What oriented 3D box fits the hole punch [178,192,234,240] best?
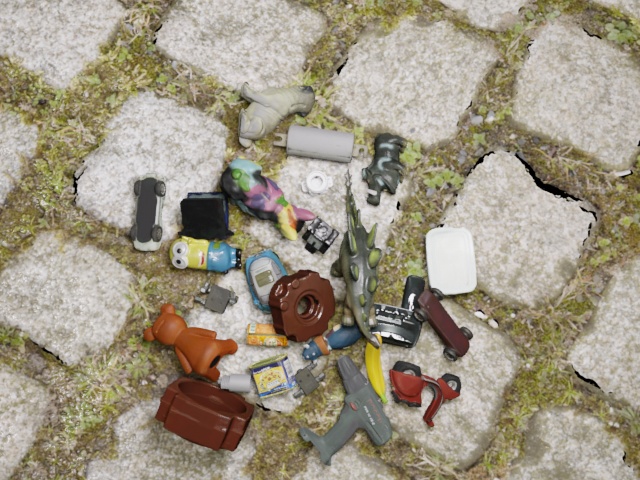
[{"bbox_3d":[-0.288,-0.065,1.360,0.142,0.092,0.115,-1,115,-2],"label":"hole punch"}]

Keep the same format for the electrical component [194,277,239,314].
[{"bbox_3d":[-0.258,0.141,1.349,0.102,0.045,0.078,28,84,3],"label":"electrical component"}]

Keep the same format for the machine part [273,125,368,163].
[{"bbox_3d":[0.002,-0.245,1.371,0.243,0.079,0.079,8,84,2],"label":"machine part"}]

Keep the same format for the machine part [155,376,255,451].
[{"bbox_3d":[-0.263,0.400,1.245,0.201,0.201,0.087,21,87,2],"label":"machine part"}]

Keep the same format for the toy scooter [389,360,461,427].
[{"bbox_3d":[0.247,0.377,1.309,0.184,0.075,0.135,16,86,-2],"label":"toy scooter"}]

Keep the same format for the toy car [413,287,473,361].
[{"bbox_3d":[0.297,0.204,1.308,0.089,0.053,0.202,-46,107,-22],"label":"toy car"}]

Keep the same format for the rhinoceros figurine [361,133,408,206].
[{"bbox_3d":[0.163,-0.180,1.365,0.112,0.073,0.190,10,84,0],"label":"rhinoceros figurine"}]

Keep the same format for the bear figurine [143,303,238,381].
[{"bbox_3d":[-0.322,0.250,1.319,0.196,0.131,0.120,29,84,21],"label":"bear figurine"}]

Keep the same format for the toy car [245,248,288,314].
[{"bbox_3d":[-0.126,0.100,1.325,0.109,0.103,0.161,-21,86,-3],"label":"toy car"}]

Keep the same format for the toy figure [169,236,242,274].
[{"bbox_3d":[-0.286,0.041,1.344,0.180,0.089,0.082,4,78,-8],"label":"toy figure"}]

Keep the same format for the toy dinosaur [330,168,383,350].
[{"bbox_3d":[0.092,0.039,1.283,0.105,0.198,0.472,-2,51,-11],"label":"toy dinosaur"}]

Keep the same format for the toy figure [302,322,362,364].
[{"bbox_3d":[0.027,0.253,1.331,0.154,0.057,0.064,-25,79,3],"label":"toy figure"}]

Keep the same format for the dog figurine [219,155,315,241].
[{"bbox_3d":[-0.123,-0.093,1.313,0.219,0.191,0.108,34,79,19],"label":"dog figurine"}]

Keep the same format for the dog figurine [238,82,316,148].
[{"bbox_3d":[-0.109,-0.316,1.373,0.191,0.121,0.172,5,109,-14],"label":"dog figurine"}]

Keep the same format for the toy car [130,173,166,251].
[{"bbox_3d":[-0.436,-0.072,1.369,0.074,0.056,0.201,2,83,7],"label":"toy car"}]

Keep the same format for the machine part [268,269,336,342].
[{"bbox_3d":[-0.039,0.158,1.294,0.179,0.056,0.179,-5,98,-38],"label":"machine part"}]

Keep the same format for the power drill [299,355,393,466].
[{"bbox_3d":[0.050,0.425,1.308,0.207,0.086,0.232,-37,88,-11],"label":"power drill"}]

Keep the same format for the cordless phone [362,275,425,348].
[{"bbox_3d":[0.189,0.166,1.338,0.147,0.088,0.184,13,73,4],"label":"cordless phone"}]

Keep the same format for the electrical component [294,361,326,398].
[{"bbox_3d":[-0.035,0.348,1.338,0.094,0.021,0.063,-37,85,-2],"label":"electrical component"}]

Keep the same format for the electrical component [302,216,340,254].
[{"bbox_3d":[-0.003,-0.004,1.332,0.075,0.119,0.048,37,69,5],"label":"electrical component"}]
